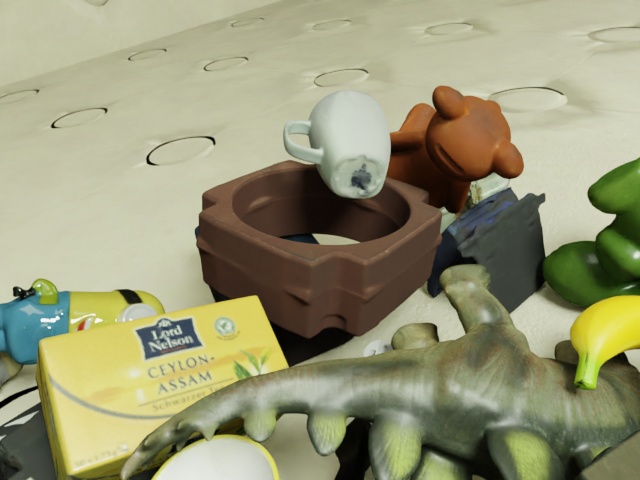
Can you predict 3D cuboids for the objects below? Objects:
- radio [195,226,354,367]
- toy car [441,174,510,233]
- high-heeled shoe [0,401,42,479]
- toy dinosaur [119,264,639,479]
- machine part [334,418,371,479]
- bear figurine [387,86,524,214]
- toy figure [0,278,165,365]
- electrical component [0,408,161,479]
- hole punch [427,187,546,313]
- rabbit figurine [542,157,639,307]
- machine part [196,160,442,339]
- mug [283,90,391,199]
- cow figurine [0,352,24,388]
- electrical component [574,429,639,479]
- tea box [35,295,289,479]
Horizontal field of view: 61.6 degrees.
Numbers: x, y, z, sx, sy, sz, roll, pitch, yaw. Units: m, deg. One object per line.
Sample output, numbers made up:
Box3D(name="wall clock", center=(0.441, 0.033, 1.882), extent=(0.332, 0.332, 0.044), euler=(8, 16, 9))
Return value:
Box3D(name="radio", center=(-0.059, 0.044, 0.621), extent=(0.131, 0.073, 0.230), euler=(-18, 34, -15))
Box3D(name="toy car", center=(0.184, -0.054, 0.705), extent=(0.202, 0.073, 0.056), euler=(-27, 32, -25))
Box3D(name="high-heeled shoe", center=(-0.301, 0.187, 0.446), extent=(0.249, 0.086, 0.145), euler=(-6, 35, -10))
Box3D(name="toy dinosaur", center=(0.120, 0.114, 0.375), extent=(0.472, 0.105, 0.199), euler=(5, 35, -8))
Box3D(name="machine part", center=(0.015, 0.187, 0.369), extent=(0.039, 0.084, 0.139), euler=(29, 31, 1))
Box3D(name="bear figurine", center=(0.139, -0.103, 0.558), extent=(0.120, 0.196, 0.132), euler=(41, 68, 0))
Box3D(name="toy figure", center=(-0.251, 0.085, 0.555), extent=(0.180, 0.082, 0.089), euler=(3, 36, -22))
Box3D(name="electrical component", center=(-0.173, 0.174, 0.408), extent=(0.115, 0.058, 0.134), euler=(44, 46, 12))
Box3D(name="hole punch", center=(0.175, 0.009, 0.577), extent=(0.142, 0.115, 0.092), euler=(-27, 28, -27))
Box3D(name="rabbit figurine", center=(0.302, 0.014, 0.512), extent=(0.121, 0.170, 0.159), euler=(-32, 77, -38))
Box3D(name="machine part", center=(-0.001, -0.002, 0.527), extent=(0.202, 0.087, 0.201), euler=(21, 33, 32))
Box3D(name="mug", center=(0.020, -0.090, 0.519), extent=(0.109, 0.080, 0.107), euler=(8, 35, -14))
Box3D(name="cow figurine", center=(-0.399, 0.151, 0.539), extent=(0.195, 0.085, 0.127), euler=(-25, 41, -21))
Box3D(name="electrical component", center=(0.165, 0.145, 0.266), extent=(0.102, 0.045, 0.078), euler=(-25, 47, -26))
Box3D(name="tea box", center=(-0.113, 0.111, 0.406), extent=(0.169, 0.068, 0.098), euler=(-10, 60, -35))
